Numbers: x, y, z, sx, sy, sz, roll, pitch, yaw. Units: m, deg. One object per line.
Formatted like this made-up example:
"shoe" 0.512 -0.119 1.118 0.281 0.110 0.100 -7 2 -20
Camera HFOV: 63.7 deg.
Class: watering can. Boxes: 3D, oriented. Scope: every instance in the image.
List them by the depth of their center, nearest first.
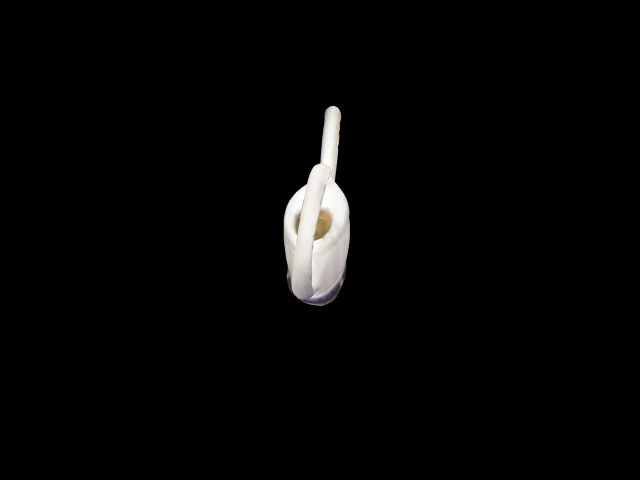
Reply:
"watering can" 0.003 -0.043 0.850 0.104 0.356 0.219 7 -39 6
